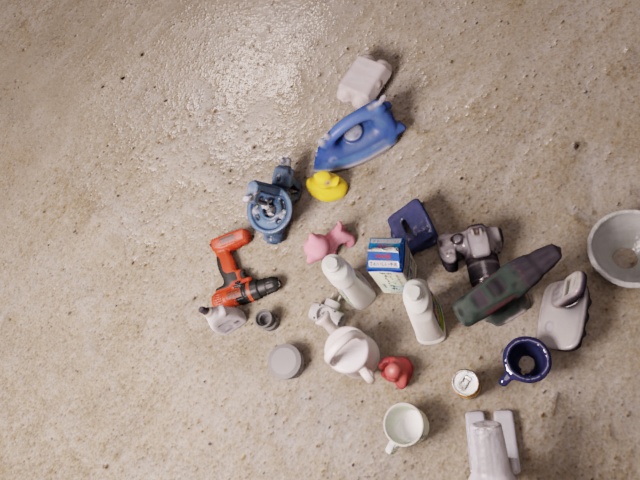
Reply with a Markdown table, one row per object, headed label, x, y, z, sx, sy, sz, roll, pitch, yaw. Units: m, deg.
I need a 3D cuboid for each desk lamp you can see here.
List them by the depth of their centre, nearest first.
| label | x | y | z | sx | sy | sz | roll | pitch | yaw |
| --- | --- | --- | --- | --- | --- | --- | --- | --- | --- |
| desk lamp | 0.318 | 0.419 | 1.064 | 0.117 | 0.214 | 0.203 | -8 | 69 | 15 |

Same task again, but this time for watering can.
| label | x | y | z | sx | sy | sz | roll | pitch | yaw |
| --- | --- | --- | --- | --- | --- | --- | --- | --- | --- |
| watering can | 0.054 | 0.232 | 1.223 | 0.172 | 0.194 | 0.101 | 26 | 81 | 24 |

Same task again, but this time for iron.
| label | x | y | z | sx | sy | sz | roll | pitch | yaw |
| --- | --- | --- | --- | --- | --- | --- | --- | --- | --- |
| iron | 0.076 | -0.263 | 1.421 | 0.258 | 0.142 | 0.118 | -31 | 65 | 5 |

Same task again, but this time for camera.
| label | x | y | z | sx | sy | sz | roll | pitch | yaw |
| --- | --- | --- | --- | --- | --- | --- | --- | --- | --- |
| camera | 0.337 | 0.043 | 1.254 | 0.143 | 0.101 | 0.137 | -12 | 68 | 13 |

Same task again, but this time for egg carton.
| label | x | y | z | sx | sy | sz | roll | pitch | yaw |
| --- | --- | --- | --- | --- | --- | --- | --- | --- | --- |
| egg carton | 0.117 | -0.414 | 1.502 | 0.107 | 0.069 | 0.150 | 28 | 81 | 24 |

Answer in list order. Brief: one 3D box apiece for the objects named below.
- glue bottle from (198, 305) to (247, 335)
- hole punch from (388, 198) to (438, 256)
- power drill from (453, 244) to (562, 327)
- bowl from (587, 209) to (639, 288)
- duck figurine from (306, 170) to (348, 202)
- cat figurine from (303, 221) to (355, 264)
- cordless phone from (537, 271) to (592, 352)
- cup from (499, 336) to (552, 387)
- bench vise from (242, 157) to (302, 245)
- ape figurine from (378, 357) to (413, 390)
| label | x | y | z | sx | sy | sz | roll | pitch | yaw |
| --- | --- | --- | --- | --- | --- | --- | --- | --- | --- |
| glue bottle | -0.239 | 0.180 | 1.345 | 0.078 | 0.173 | 0.037 | -32 | 65 | 5 |
| hole punch | 0.212 | -0.025 | 1.322 | 0.101 | 0.091 | 0.108 | -27 | 65 | 7 |
| power drill | 0.379 | 0.104 | 1.160 | 0.229 | 0.209 | 0.075 | -34 | 65 | 4 |
| bowl | 0.636 | 0.026 | 1.181 | 0.167 | 0.075 | 0.167 | -6 | 70 | 16 |
| duck figurine | 0.011 | -0.145 | 1.431 | 0.104 | 0.086 | 0.077 | 8 | 74 | 20 |
| cat figurine | 0.012 | 0.005 | 1.360 | 0.128 | 0.118 | 0.067 | -43 | 64 | -1 |
| cordless phone | 0.485 | 0.139 | 1.127 | 0.094 | 0.185 | 0.148 | 7 | 73 | 20 |
| cup | 0.408 | 0.257 | 1.159 | 0.118 | 0.095 | 0.091 | -44 | 65 | -1 |
| bench vise | -0.129 | -0.114 | 1.389 | 0.121 | 0.220 | 0.207 | -7 | 69 | 15 |
| ape figurine | 0.161 | 0.282 | 1.229 | 0.076 | 0.092 | 0.077 | -27 | 65 | 7 |
